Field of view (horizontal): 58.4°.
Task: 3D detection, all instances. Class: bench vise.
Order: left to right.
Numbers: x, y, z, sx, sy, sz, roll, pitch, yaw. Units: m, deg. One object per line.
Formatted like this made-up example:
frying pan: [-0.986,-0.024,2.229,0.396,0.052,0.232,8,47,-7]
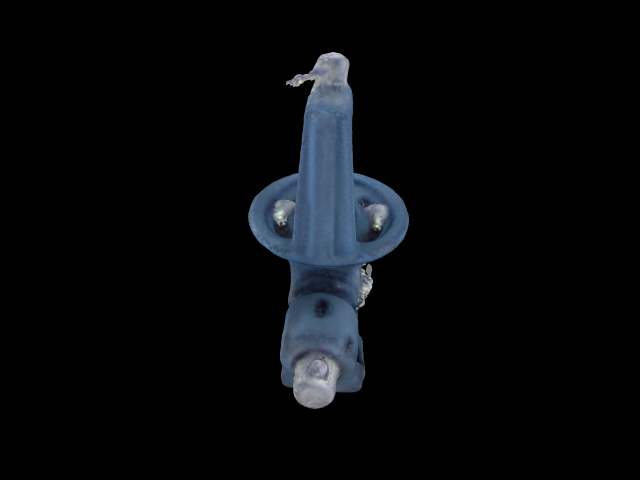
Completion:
bench vise: [0.015,-0.001,0.402,0.121,0.220,0.207,-11,55,-8]
